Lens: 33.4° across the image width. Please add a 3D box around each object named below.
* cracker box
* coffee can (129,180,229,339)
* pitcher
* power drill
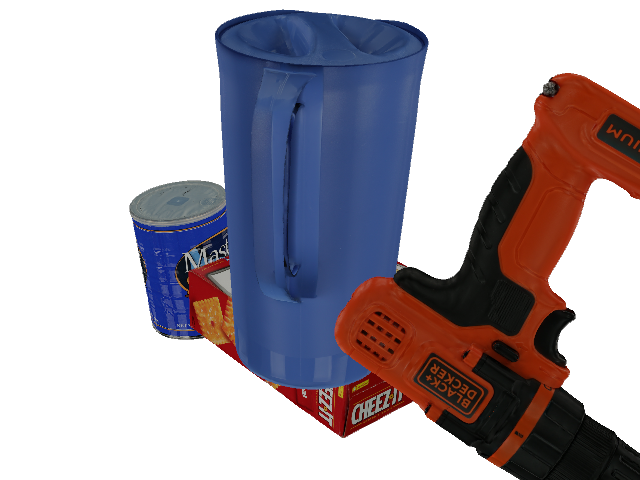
[{"bbox_3d":[0.009,0.071,0.946,0.163,0.072,0.214,-21,36,-36],"label":"cracker box"},{"bbox_3d":[-0.141,0.020,1.139,0.103,0.140,0.103,-5,26,2],"label":"coffee can"},{"bbox_3d":[-0.007,-0.022,0.707,0.149,0.243,0.145,-13,29,-28],"label":"pitcher"},{"bbox_3d":[0.124,0.028,0.527,0.184,0.188,0.057,33,10,5],"label":"power drill"}]
